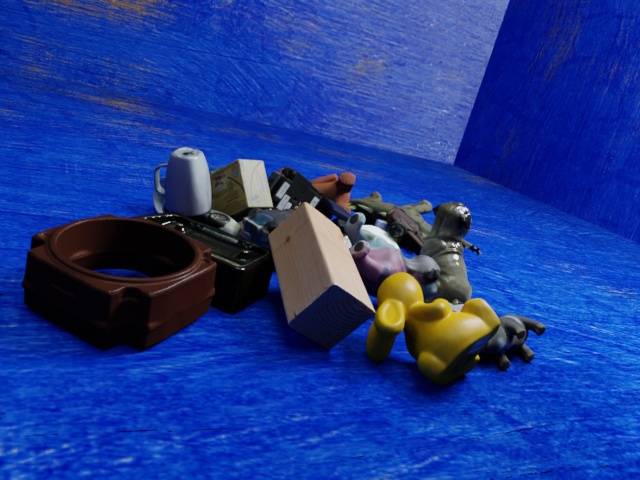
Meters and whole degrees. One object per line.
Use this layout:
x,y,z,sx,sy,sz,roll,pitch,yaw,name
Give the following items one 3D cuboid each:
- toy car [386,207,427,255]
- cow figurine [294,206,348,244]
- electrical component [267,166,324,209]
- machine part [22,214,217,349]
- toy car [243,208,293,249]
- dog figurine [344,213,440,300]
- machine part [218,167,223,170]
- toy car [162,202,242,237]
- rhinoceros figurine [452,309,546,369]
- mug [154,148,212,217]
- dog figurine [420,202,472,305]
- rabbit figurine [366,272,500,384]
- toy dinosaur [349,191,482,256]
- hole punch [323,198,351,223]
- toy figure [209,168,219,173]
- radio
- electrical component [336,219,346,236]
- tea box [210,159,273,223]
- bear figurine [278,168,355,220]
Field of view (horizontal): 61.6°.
0.221,0.006,1.190,0.202,0.053,0.089,44,22,-13,toy car
0.000,-0.003,1.081,0.168,0.098,0.068,27,14,33,cow figurine
-0.070,-0.098,1.221,0.058,0.115,0.134,30,-6,46,electrical component
-0.254,0.043,0.699,0.201,0.087,0.201,22,21,19,machine part
-0.068,0.001,0.992,0.161,0.102,0.109,-2,23,-45,toy car
0.098,0.071,0.934,0.219,0.191,0.108,40,24,-29,dog figurine
-0.184,-0.115,1.231,0.079,0.079,0.243,19,-2,10,machine part
-0.227,-0.032,1.009,0.202,0.073,0.056,27,23,33,toy car
0.280,0.151,0.880,0.190,0.073,0.112,4,22,-35,rhinoceros figurine
-0.243,-0.110,0.952,0.110,0.107,0.081,19,30,18,mug
0.253,0.032,1.035,0.121,0.190,0.172,6,21,-28,dog figurine
0.139,0.122,0.774,0.162,0.121,0.173,-20,54,-27,rabbit figurine
0.209,-0.042,1.400,0.472,0.105,0.198,15,22,30,toy dinosaur
0.048,-0.035,1.250,0.116,0.092,0.142,15,13,-17,hole punch
-0.223,-0.138,1.348,0.089,0.082,0.180,40,23,31,toy figure
-0.191,0.025,0.856,0.230,0.073,0.131,22,18,20,radio
0.045,-0.002,1.164,0.119,0.074,0.048,10,17,-6,electrical component
-0.178,-0.084,1.045,0.170,0.098,0.068,-17,-8,39,tea box
-0.019,-0.122,1.363,0.196,0.120,0.132,12,-2,-6,bear figurine
